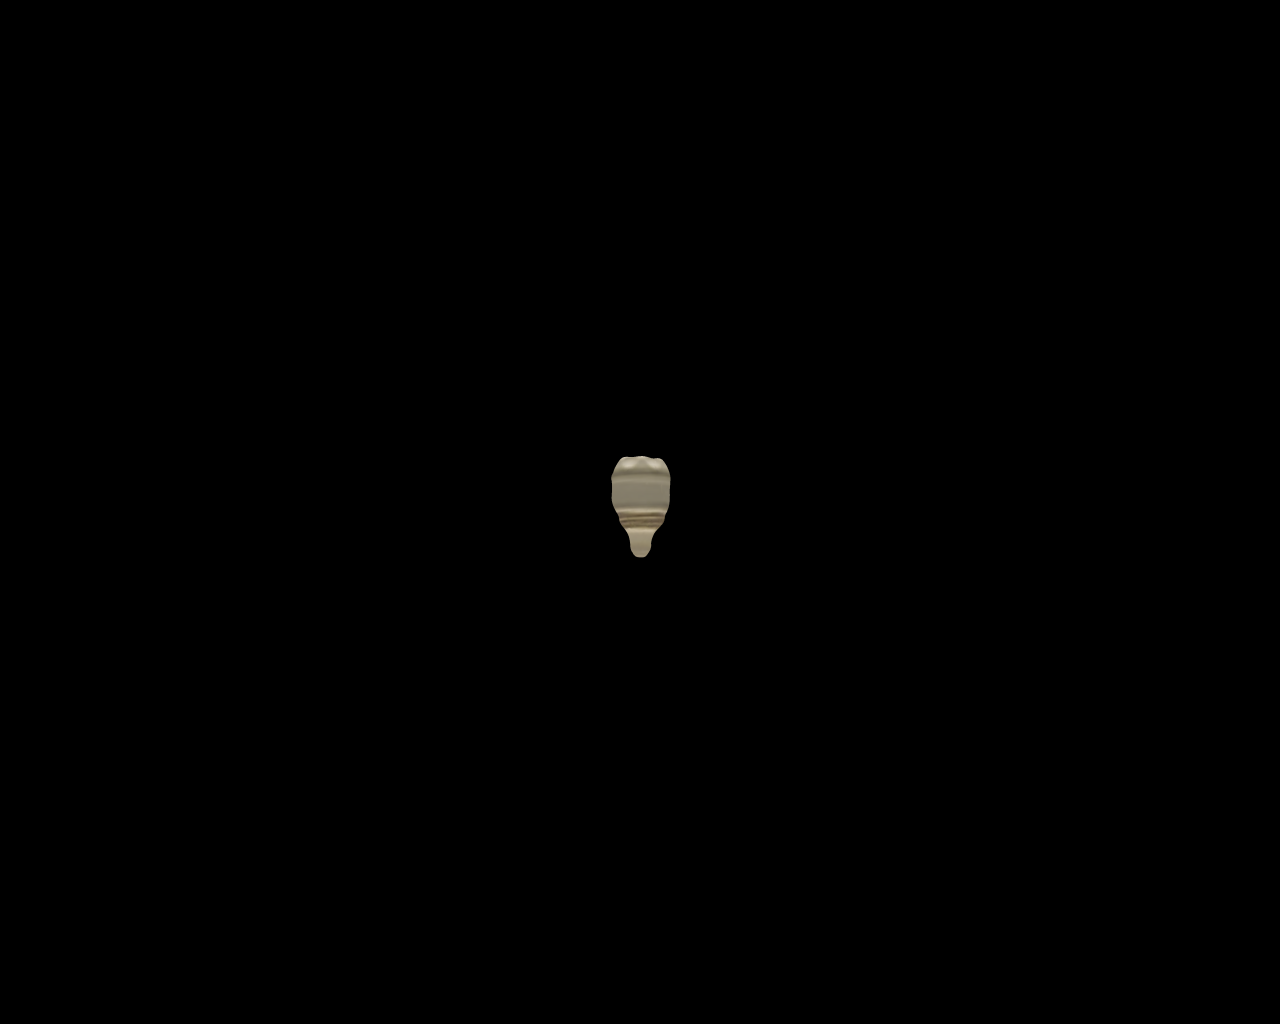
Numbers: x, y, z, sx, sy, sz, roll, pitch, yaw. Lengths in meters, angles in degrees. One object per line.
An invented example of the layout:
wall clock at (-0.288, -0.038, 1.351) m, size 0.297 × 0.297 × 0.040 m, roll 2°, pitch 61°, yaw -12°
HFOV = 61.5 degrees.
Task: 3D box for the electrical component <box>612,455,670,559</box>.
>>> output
electrical component at (0.001, -0.003, 0.650) m, size 0.035 × 0.061 × 0.035 m, roll 0°, pitch -5°, yaw 0°
